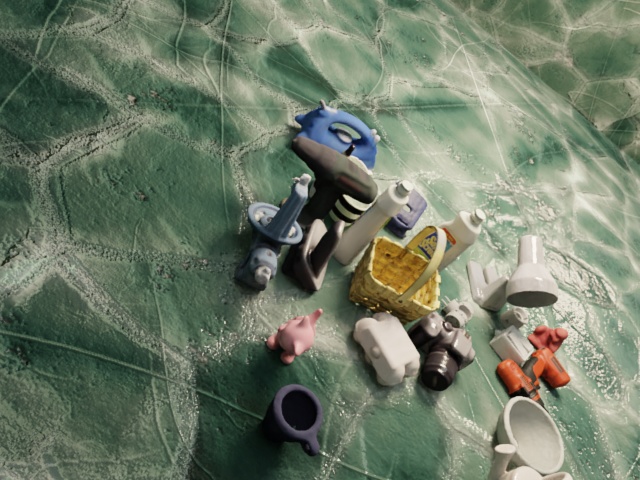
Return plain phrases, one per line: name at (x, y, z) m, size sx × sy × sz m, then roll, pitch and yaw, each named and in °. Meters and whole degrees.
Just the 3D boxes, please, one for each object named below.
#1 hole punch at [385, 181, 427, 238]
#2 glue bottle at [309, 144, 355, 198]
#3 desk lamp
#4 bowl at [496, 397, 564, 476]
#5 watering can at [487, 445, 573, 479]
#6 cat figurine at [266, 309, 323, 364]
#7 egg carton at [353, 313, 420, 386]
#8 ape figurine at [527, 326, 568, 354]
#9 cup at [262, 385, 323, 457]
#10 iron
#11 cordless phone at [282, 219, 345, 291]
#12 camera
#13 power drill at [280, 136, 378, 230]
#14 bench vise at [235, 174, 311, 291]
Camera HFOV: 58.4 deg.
hole punch at (0.209, -0.078, 1.466) m, size 0.109 × 0.091 × 0.101 m, roll 38°, pitch 42°, yaw -6°
glue bottle at (0.034, -0.166, 1.343) m, size 0.037 × 0.173 × 0.078 m, roll 29°, pitch 43°, yaw -14°
desk lamp at (0.485, 0.097, 1.441) m, size 0.118 × 0.213 × 0.203 m, roll 19°, pitch 47°, yaw -24°
bowl at (0.438, 0.430, 1.235) m, size 0.168 × 0.074 × 0.167 m, roll 21°, pitch 46°, yaw -23°
watering can at (0.379, 0.471, 1.066) m, size 0.173 × 0.193 × 0.101 m, roll 44°, pitch 42°, yaw 2°
cat figurine at (-0.037, 0.171, 1.054) m, size 0.067 × 0.117 × 0.128 m, roll 46°, pitch 42°, yaw 4°
egg carton at (0.136, 0.223, 1.178) m, size 0.107 × 0.069 × 0.150 m, roll -13°, pitch 65°, yaw -43°
ape figurine at (0.603, 0.256, 1.491) m, size 0.076 × 0.092 × 0.078 m, roll 20°, pitch 46°, yaw -23°
cup at (-0.048, 0.310, 0.947) m, size 0.092 × 0.094 × 0.117 m, roll -12°, pitch 64°, yaw -42°
iron at (0.066, -0.266, 1.474) m, size 0.259 × 0.141 × 0.118 m, roll 19°, pitch 47°, yaw -25°
cordless phone at (0.011, 0.004, 1.177) m, size 0.094 × 0.184 × 0.147 m, roll 29°, pitch 44°, yaw -15°
camera at (0.260, 0.244, 1.233) m, size 0.143 × 0.100 × 0.137 m, roll 42°, pitch 42°, yaw -1°
power drill at (0.000, -0.113, 1.247) m, size 0.230 × 0.208 × 0.075 m, roll 19°, pitch 47°, yaw -24°
bench vise at (-0.074, -0.013, 1.100) m, size 0.122 × 0.219 × 0.207 m, roll 11°, pitch 51°, yaw -30°
